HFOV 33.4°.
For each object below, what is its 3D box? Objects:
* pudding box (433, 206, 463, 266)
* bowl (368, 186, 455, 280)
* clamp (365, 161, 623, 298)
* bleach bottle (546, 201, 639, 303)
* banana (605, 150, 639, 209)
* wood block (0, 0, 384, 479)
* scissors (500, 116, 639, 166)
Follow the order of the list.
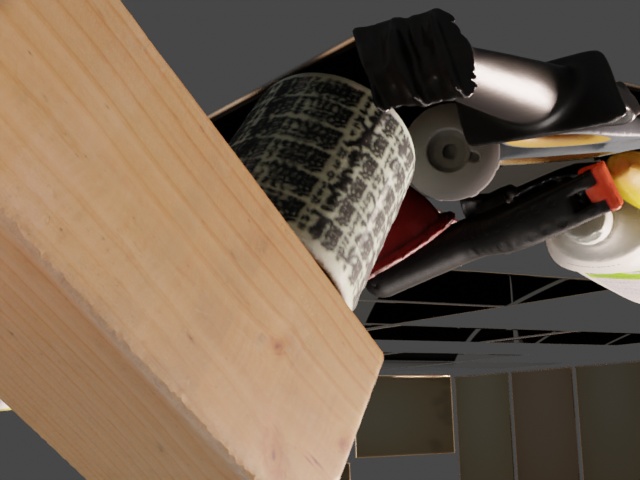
[{"bbox_3d":[0.038,0.000,0.781,0.114,0.039,0.089,-7,168,25],"label":"pudding box"},{"bbox_3d":[-0.004,0.001,0.629,0.162,0.055,0.162,-29,-177,2],"label":"bowl"},{"bbox_3d":[0.115,-0.015,0.655,0.172,0.039,0.120,-20,-163,44],"label":"clamp"},{"bbox_3d":[0.230,0.003,0.756,0.103,0.068,0.250,-6,169,29],"label":"bleach bottle"},{"bbox_3d":[0.251,-0.034,0.653,0.197,0.037,0.070,-1,152,-15],"label":"banana"},{"bbox_3d":[-0.074,0.010,0.374,0.091,0.090,0.206,-10,130,37],"label":"wood block"},{"bbox_3d":[0.178,-0.058,0.537,0.202,0.016,0.096,-6,173,24],"label":"scissors"}]
